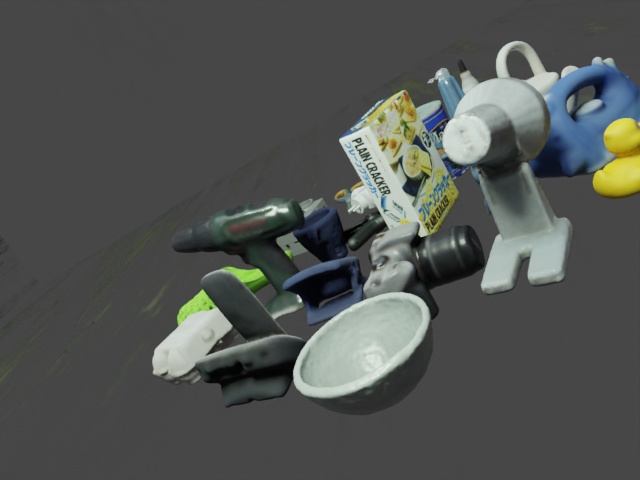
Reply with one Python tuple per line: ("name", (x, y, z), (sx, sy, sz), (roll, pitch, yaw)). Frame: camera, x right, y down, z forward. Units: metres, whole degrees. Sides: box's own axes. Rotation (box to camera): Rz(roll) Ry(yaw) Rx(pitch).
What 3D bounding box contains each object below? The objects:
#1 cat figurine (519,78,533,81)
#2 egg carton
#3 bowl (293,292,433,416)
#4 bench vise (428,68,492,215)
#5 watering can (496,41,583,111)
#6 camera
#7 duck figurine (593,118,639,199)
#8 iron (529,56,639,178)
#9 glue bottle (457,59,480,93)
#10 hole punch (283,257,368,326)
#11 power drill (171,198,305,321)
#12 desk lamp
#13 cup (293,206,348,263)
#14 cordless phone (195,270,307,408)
("cat figurine", (0.376, -0.267, 1.129), (0.067, 0.118, 0.127), (-42, 20, -30))
("egg carton", (-0.209, 0.179, 0.972), (0.107, 0.069, 0.150), (-15, 24, 43))
("bowl", (0.058, 0.135, 0.628), (0.167, 0.075, 0.167), (-28, 17, 10))
("bench vise", (0.249, -0.164, 0.885), (0.121, 0.220, 0.207), (-32, 17, 0))
("watering can", (0.360, -0.241, 0.952), (0.172, 0.194, 0.101), (-14, 24, 44))
("camera", (0.135, 0.030, 0.745), (0.136, 0.101, 0.143), (-22, 20, 28))
("duck figurine", (0.387, -0.110, 0.726), (0.104, 0.086, 0.077), (-33, 17, -6))
("iron", (0.398, -0.195, 0.850), (0.259, 0.142, 0.118), (-38, 19, -21))
("glue bottle", (0.329, -0.302, 1.210), (0.037, 0.173, 0.078), (-18, 22, 37))
("hole punch", (0.008, 0.064, 0.883), (0.108, 0.091, 0.101), (-25, 19, 22))
("power drill", (-0.110, 0.034, 0.969), (0.229, 0.209, 0.075), (-27, 18, 16))
("desk lamp", (0.226, -0.079, 0.698), (0.117, 0.214, 0.203), (-19, 21, 35))
("cup", (0.010, 0.004, 1.041), (0.091, 0.095, 0.118), (-27, 18, 13))
("cordless phone", (-0.118, 0.124, 0.770), (0.147, 0.185, 0.094), (-23, 19, 26))
